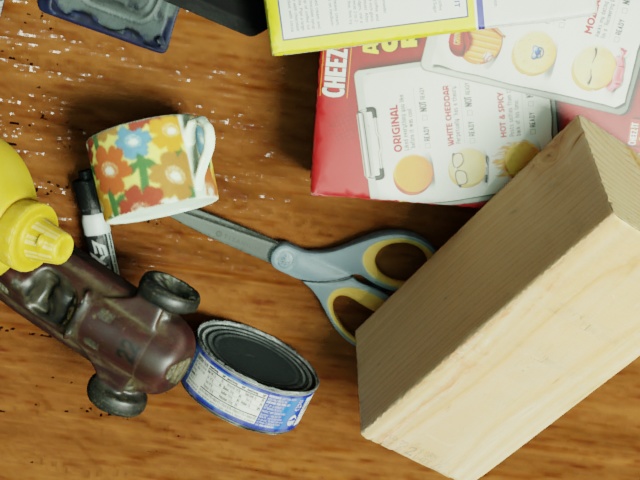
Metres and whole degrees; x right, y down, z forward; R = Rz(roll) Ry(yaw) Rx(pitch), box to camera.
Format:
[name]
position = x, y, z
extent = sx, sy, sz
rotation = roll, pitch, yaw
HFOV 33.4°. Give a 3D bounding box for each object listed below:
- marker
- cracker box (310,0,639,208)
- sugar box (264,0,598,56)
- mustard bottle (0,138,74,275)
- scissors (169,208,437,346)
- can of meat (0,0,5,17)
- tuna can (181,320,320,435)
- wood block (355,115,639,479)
[marker]
position = -0.142, 0.013, 0.697
extent = 0.020, 0.020, 0.121
rotation = -8, 104, 1
[cracker box]
position = 0.105, -0.104, 0.647
extent = 0.213, 0.072, 0.164
rotation = 4, 103, -1
[sugar box]
position = 0.055, -0.156, 0.575
extent = 0.176, 0.048, 0.093
rotation = -7, 101, -2
[mustard bottle]
position = -0.225, -0.024, 0.627
extent = 0.192, 0.058, 0.096
rotation = 19, 91, 21
[scissors]
position = -0.005, 0.001, 0.697
extent = 0.201, 0.016, 0.096
rotation = 38, 103, -10
[can of meat]
position = -0.245, -0.131, 0.641
extent = 0.102, 0.057, 0.084
rotation = 17, 105, -5
[tuna can]
position = -0.046, 0.087, 0.683
extent = 0.086, 0.086, 0.034
rotation = 24, 104, -7
[wood block]
position = 0.118, 0.042, 0.622
extent = 0.090, 0.091, 0.206
rotation = 28, 124, -22
